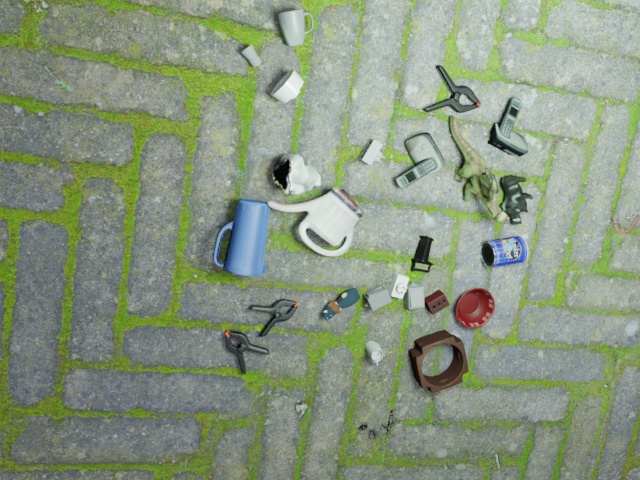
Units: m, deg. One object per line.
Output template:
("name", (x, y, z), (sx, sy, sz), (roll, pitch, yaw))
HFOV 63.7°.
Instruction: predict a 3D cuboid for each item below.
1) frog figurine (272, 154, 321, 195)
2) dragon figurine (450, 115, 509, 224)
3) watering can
("frog figurine", (-0.074, -0.220, 1.714), (0.160, 0.122, 0.137), (-13, 97, -47))
("dragon figurine", (0.555, -0.232, 1.777), (0.122, 0.245, 0.405), (-28, 108, -1))
("watering can", (0.005, -0.087, 1.727), (0.343, 0.105, 0.224), (41, 90, -29))
